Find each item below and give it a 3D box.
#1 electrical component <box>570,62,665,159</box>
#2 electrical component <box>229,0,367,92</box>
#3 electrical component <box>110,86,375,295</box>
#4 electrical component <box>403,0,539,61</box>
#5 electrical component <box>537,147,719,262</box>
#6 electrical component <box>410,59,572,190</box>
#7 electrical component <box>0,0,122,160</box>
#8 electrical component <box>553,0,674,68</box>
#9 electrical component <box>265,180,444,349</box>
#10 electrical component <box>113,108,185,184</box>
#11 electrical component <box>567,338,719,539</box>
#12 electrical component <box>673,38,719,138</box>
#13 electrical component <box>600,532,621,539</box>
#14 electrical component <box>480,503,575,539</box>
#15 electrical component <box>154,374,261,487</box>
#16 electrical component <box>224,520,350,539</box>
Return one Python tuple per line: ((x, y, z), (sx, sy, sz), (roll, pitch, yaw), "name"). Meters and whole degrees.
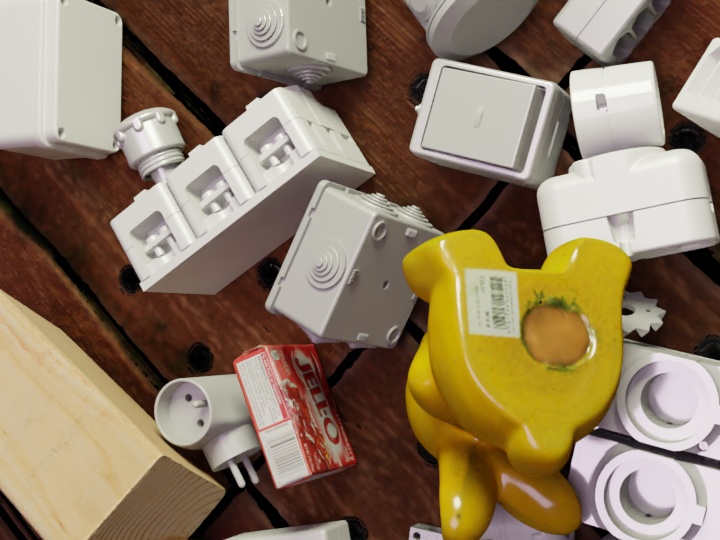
((0.153, -0.094, 0.636), (0.047, 0.055, 0.055), (-8, 84, 19), "electrical component")
((-0.038, -0.170, 0.699), (0.048, 0.100, 0.099), (-4, 86, 36), "electrical component")
((-0.079, -0.051, 0.715), (0.150, 0.089, 0.061), (-36, 74, 18), "electrical component")
((0.068, -0.172, 0.663), (0.080, 0.080, 0.051), (-38, 68, 17), "electrical component")
((0.156, -0.036, 0.632), (0.095, 0.054, 0.059), (-12, 83, 23), "electrical component")
((0.075, -0.092, 0.666), (0.096, 0.061, 0.061), (17, 94, 23), "electrical component")
((-0.219, -0.140, 0.786), (0.057, 0.078, 0.113), (-1, 87, 26), "electrical component")
((0.146, -0.177, 0.646), (0.076, 0.047, 0.083), (42, 104, 19), "electrical component")
((0.000, 0.000, 0.674), (0.048, 0.100, 0.099), (30, 99, 35), "electrical component")
((-0.145, -0.082, 0.770), (0.048, 0.048, 0.062), (-26, 85, 20), "electrical component")
((0.217, 0.110, 0.595), (0.186, 0.060, 0.105), (13, 93, 23), "electrical component")
((0.231, -0.087, 0.596), (0.076, 0.083, 0.047), (27, 100, -16), "electrical component")
((0.126, 0.206, 0.620), (0.113, 0.078, 0.057), (-42, 75, 16), "electrical component")
((0.097, 0.154, 0.654), (0.062, 0.048, 0.048), (-12, 83, 29), "electrical component")
((-0.090, 0.108, 0.719), (0.043, 0.077, 0.079), (-33, 75, 18), "electrical component")
((-0.056, 0.197, 0.700), (0.083, 0.076, 0.047), (-13, 82, 22), "electrical component")
